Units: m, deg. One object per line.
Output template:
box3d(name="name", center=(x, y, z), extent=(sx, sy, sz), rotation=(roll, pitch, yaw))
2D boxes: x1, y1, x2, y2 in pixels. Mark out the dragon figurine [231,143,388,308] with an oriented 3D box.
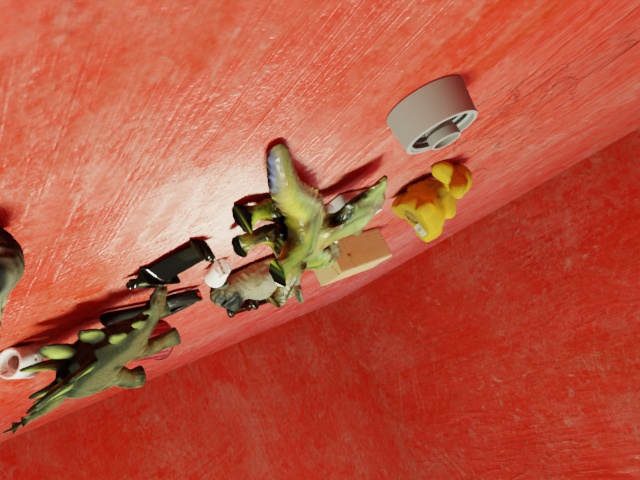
box3d(name="dragon figurine", center=(0.002, -0.039, 0.767), extent=(0.245, 0.123, 0.401), rotation=(-31, -19, -28))
